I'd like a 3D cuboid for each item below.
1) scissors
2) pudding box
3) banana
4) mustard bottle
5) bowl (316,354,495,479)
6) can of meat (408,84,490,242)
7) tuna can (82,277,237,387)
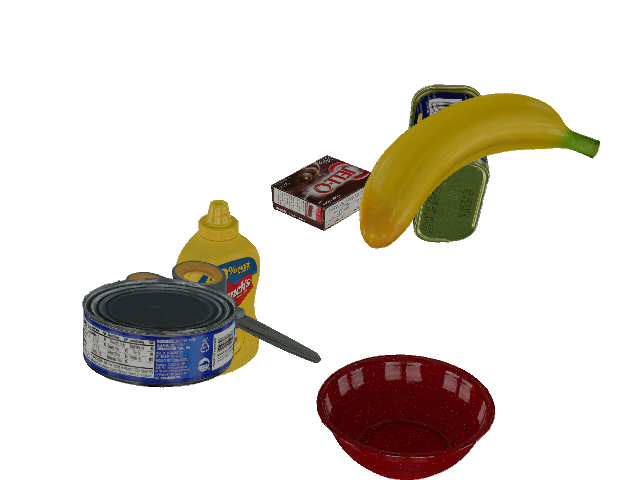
[{"bbox_3d":[-0.071,0.055,0.902,0.202,0.016,0.096,15,26,22],"label":"scissors"},{"bbox_3d":[0.007,-0.061,1.348,0.090,0.039,0.113,23,41,35],"label":"pudding box"},{"bbox_3d":[0.085,-0.052,0.645,0.197,0.037,0.070,-24,47,-32],"label":"banana"},{"bbox_3d":[-0.108,0.047,1.116,0.096,0.192,0.058,-17,33,-34],"label":"mustard bottle"},{"bbox_3d":[0.077,0.169,0.979,0.162,0.055,0.162,0,27,0],"label":"bowl"},{"bbox_3d":[0.102,-0.060,0.862,0.057,0.084,0.102,1,-40,-2],"label":"can of meat"},{"bbox_3d":[-0.090,0.050,0.598,0.086,0.034,0.086,4,16,-1],"label":"tuna can"}]
